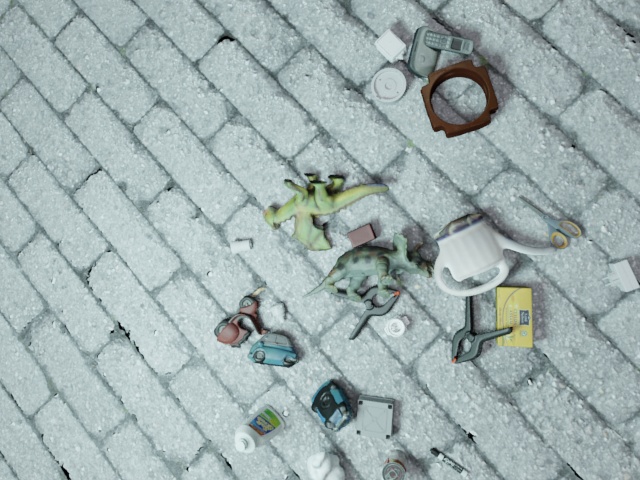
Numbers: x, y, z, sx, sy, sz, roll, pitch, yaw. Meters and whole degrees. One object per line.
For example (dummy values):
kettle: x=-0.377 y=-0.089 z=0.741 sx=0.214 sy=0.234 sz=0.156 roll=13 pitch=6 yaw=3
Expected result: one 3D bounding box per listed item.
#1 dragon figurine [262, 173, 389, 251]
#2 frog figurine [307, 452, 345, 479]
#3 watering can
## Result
dragon figurine: x=0.005 y=-0.082 z=1.634 sx=0.411 sy=0.123 sz=0.240 roll=8 pitch=106 yaw=15
frog figurine: x=0.021 y=0.689 z=1.532 sx=0.123 sy=0.139 sz=0.156 roll=15 pitch=115 yaw=16
watering can: x=0.484 y=0.023 z=1.503 sx=0.347 sy=0.104 sz=0.226 roll=-26 pitch=82 yaw=6
